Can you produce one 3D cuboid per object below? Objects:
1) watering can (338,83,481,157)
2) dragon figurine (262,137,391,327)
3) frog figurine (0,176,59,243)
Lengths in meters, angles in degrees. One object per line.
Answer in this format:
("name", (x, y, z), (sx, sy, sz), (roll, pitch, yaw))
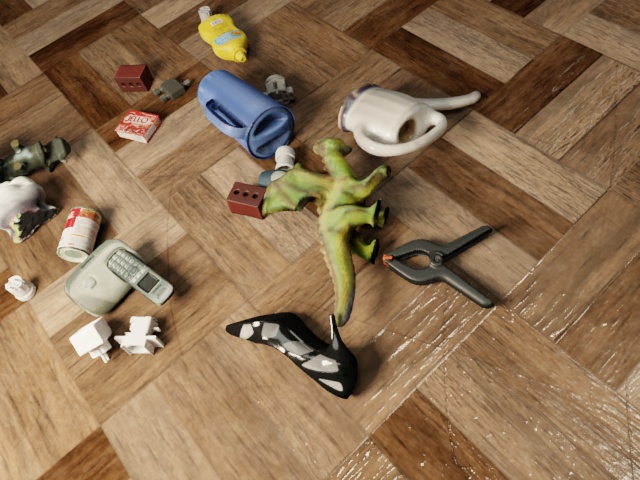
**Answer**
("watering can", (0.189, -0.282, 1.145), (0.227, 0.101, 0.353), (31, 50, 31))
("dragon figurine", (0.003, -0.051, 1.006), (0.243, 0.419, 0.119), (14, -31, 14))
("frog figurine", (-0.694, -0.087, 1.150), (0.160, 0.137, 0.122), (38, 0, 15))
